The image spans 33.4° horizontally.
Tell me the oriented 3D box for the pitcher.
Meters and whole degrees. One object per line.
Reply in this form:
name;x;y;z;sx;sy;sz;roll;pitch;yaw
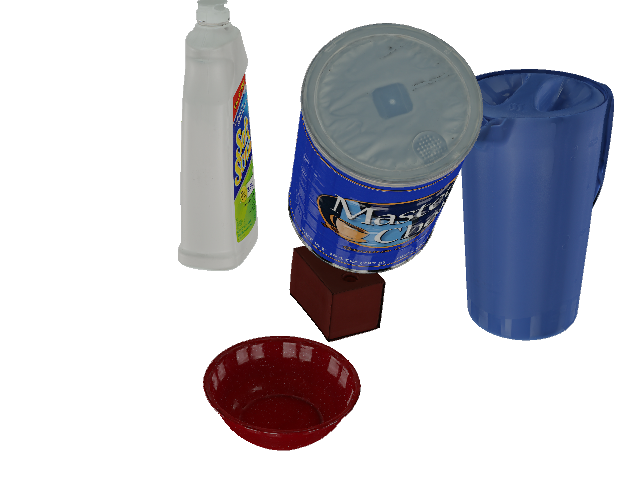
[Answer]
pitcher;0.204;-0.035;1.014;0.149;0.243;0.145;1;28;7

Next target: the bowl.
bowl;-0.040;0.167;1.105;0.162;0.055;0.162;2;30;-1

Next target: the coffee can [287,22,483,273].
coffee can;0.034;-0.052;0.657;0.102;0.103;0.140;0;-22;-5

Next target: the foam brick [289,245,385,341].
foam brick;0.014;0.041;0.921;0.052;0.051;0.078;-13;36;-24

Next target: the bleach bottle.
bleach bottle;-0.102;-0.104;1.030;0.068;0.251;0.102;6;26;13
